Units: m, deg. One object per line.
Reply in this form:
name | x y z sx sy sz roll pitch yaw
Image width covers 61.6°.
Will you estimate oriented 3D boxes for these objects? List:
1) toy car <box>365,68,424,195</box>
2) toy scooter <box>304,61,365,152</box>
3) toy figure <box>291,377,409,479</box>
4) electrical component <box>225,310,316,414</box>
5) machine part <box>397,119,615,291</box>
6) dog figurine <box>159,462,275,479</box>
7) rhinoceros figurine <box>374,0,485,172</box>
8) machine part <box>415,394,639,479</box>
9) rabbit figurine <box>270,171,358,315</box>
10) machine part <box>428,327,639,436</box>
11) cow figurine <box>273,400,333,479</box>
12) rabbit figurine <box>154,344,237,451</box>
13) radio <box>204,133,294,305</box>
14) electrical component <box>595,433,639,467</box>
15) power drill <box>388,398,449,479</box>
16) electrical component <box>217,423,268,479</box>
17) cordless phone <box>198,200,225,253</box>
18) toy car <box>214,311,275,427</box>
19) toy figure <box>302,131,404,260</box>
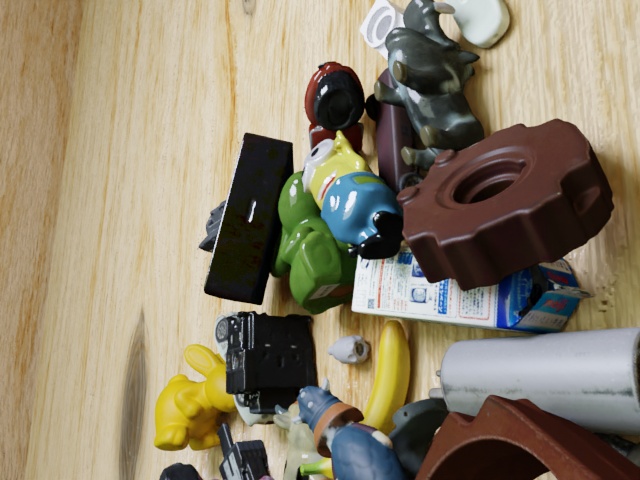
toy car | 0.093 -0.109 0.635 0.089 0.053 0.202 146 125 -63
toy scooter | 0.018 -0.158 0.705 0.135 0.075 0.183 -98 3 -48
toy figure | 0.026 0.198 0.522 0.155 0.064 0.057 39 150 53
electrical component | -0.066 0.166 0.731 0.058 0.115 0.134 -30 59 51
machine part | 0.149 -0.036 0.457 0.179 0.056 0.179 -28 24 14
dog figurine | -0.144 0.396 0.731 0.219 0.108 0.191 -22 91 38
rhinoceros figurine | 0.121 -0.167 0.569 0.073 0.112 0.190 126 131 -73
machine part | 0.130 0.219 0.330 0.201 0.087 0.202 -67 19 5
rabbit figurine | -0.001 -0.002 0.692 0.159 0.121 0.170 121 135 -55
machine part | 0.186 0.114 0.438 0.243 0.079 0.079 -20 66 50
cow figurine | -0.010 0.283 0.659 0.127 0.085 0.194 20 99 47
rabbit figurine | -0.179 0.256 0.889 0.173 0.121 0.162 -31 47 30
radio | -0.095 -0.022 0.768 0.131 0.073 0.229 98 -174 -78
electrical component | 0.226 0.189 0.380 0.102 0.078 0.045 26 143 48
power drill | 0.132 0.252 0.487 0.232 0.086 0.207 -55 50 30
electrical component | -0.118 0.337 0.816 0.074 0.047 0.119 -60 41 25
cordless phone | -0.134 -0.066 0.924 0.147 0.088 0.184 -27 50 48
toy car | -0.105 0.187 0.811 0.056 0.073 0.202 -57 42 26
toy figure | 0.037 -0.043 0.585 0.082 0.089 0.180 -40 42 5
